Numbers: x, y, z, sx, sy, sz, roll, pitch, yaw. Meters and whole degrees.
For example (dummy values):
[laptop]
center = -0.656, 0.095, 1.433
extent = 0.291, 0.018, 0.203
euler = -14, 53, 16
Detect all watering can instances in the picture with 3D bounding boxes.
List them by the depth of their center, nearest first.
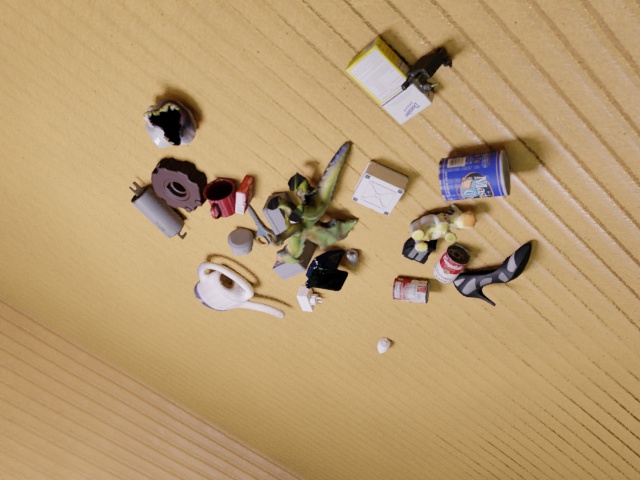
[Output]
[watering can]
center = -0.305, 0.200, 1.835
extent = 0.344, 0.106, 0.221
euler = 41, -43, -19

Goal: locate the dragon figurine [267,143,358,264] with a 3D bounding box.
[dragon figurine]
center = 0.004, -0.070, 1.399
extent = 0.405, 0.125, 0.240
euler = -42, -40, 20

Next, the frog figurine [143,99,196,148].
[frog figurine]
center = -0.394, -0.301, 1.361
extent = 0.137, 0.123, 0.159
euler = 23, -4, -12
